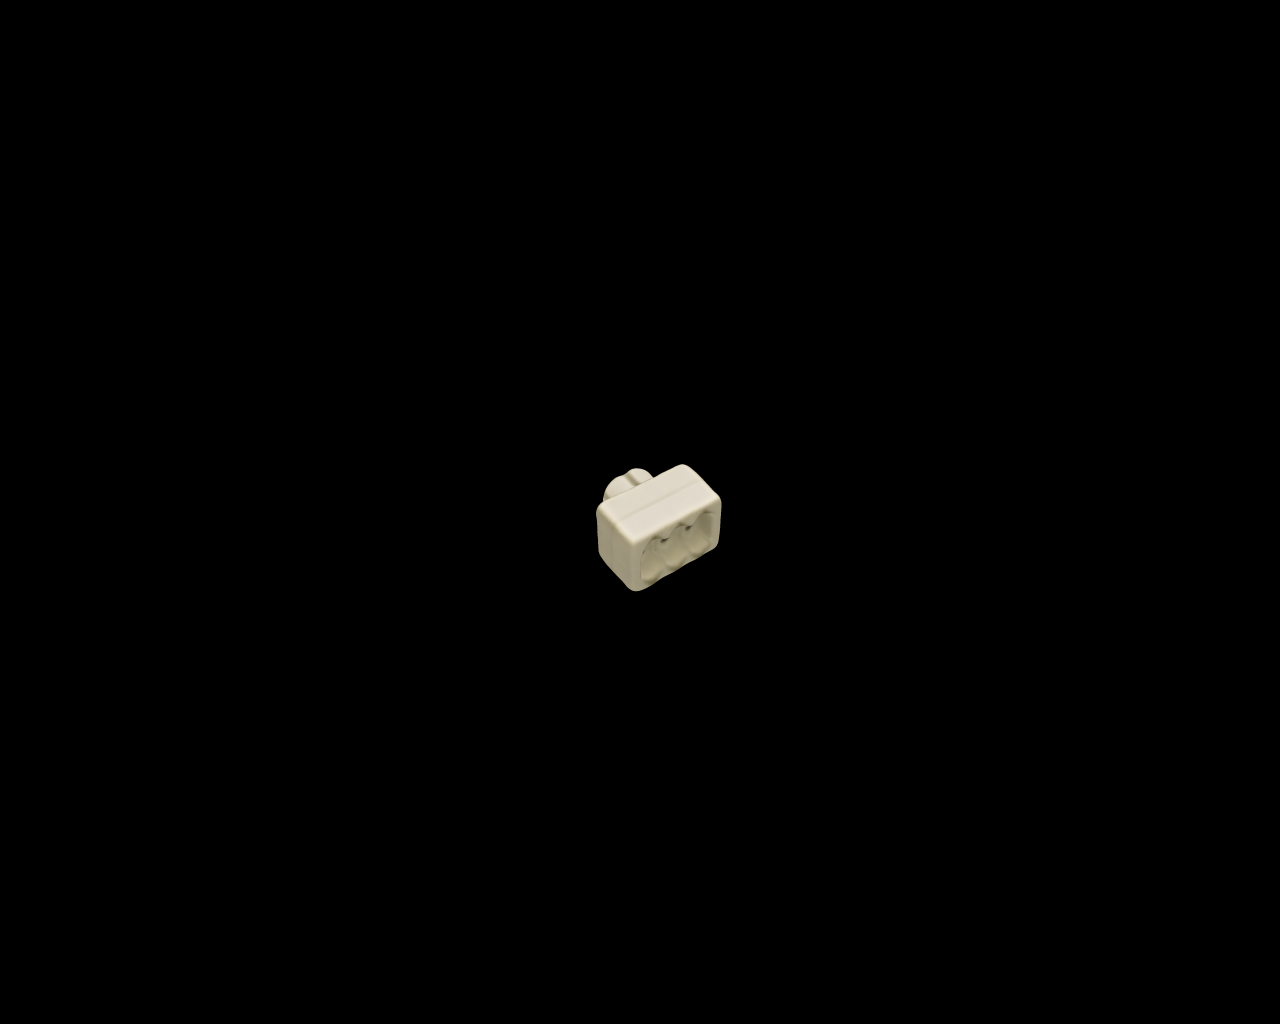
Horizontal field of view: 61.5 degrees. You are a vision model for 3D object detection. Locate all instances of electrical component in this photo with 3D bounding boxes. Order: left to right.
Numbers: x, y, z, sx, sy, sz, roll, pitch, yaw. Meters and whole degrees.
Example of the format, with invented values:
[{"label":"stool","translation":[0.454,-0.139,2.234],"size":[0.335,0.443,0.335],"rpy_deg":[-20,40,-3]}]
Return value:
[{"label":"electrical component","translation":[0.001,-0.003,0.650],"size":[0.066,0.047,0.077],"rpy_deg":[-27,53,-22]}]
